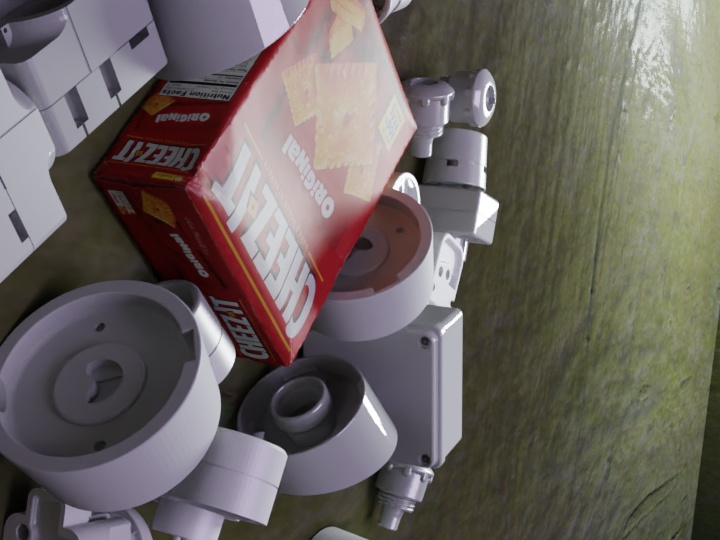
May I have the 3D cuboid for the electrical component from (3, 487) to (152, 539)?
[{"bbox_3d":[-0.144,0.148,0.551,0.057,0.058,0.078,6,91,-60],"label":"electrical component"}]

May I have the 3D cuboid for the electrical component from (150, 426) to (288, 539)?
[{"bbox_3d":[-0.090,0.127,0.581,0.052,0.138,0.073,23,72,-21],"label":"electrical component"}]

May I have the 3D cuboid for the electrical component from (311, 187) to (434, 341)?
[{"bbox_3d":[0.000,0.000,0.741,0.060,0.108,0.108,76,34,-46],"label":"electrical component"}]

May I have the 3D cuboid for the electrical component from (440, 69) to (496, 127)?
[{"bbox_3d":[0.080,-0.145,0.901,0.048,0.062,0.048,-25,119,-59],"label":"electrical component"}]

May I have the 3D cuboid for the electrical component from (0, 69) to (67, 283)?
[{"bbox_3d":[-0.169,-0.047,0.457,0.055,0.050,0.089,-55,142,-41],"label":"electrical component"}]

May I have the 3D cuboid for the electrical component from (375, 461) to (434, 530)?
[{"bbox_3d":[0.033,0.190,0.919,0.048,0.048,0.062,33,74,-60],"label":"electrical component"}]

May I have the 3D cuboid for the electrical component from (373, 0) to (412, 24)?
[{"bbox_3d":[0.014,-0.202,0.783,0.065,0.044,0.044,-42,133,-58],"label":"electrical component"}]

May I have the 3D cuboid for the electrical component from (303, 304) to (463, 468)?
[{"bbox_3d":[0.017,0.079,0.787,0.056,0.109,0.108,-32,125,-59],"label":"electrical component"}]

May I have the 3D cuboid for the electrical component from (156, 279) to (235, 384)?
[{"bbox_3d":[-0.104,0.039,0.603,0.055,0.055,0.047,-59,141,-38],"label":"electrical component"}]

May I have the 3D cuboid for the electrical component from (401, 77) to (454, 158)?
[{"bbox_3d":[0.051,-0.123,0.872,0.048,0.048,0.062,-38,136,-54],"label":"electrical component"}]

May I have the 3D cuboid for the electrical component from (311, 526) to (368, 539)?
[{"bbox_3d":[-0.007,0.261,0.840,0.108,0.060,0.108,-25,119,-59],"label":"electrical component"}]

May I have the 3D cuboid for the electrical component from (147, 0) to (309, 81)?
[{"bbox_3d":[-0.077,-0.148,0.562,0.099,0.099,0.064,-51,133,-46],"label":"electrical component"}]

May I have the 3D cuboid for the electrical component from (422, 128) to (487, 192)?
[{"bbox_3d":[0.083,-0.094,0.931,0.055,0.055,0.047,17,78,-63],"label":"electrical component"}]

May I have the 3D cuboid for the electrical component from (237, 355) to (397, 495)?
[{"bbox_3d":[-0.030,0.105,0.717,0.099,0.099,0.064,-58,138,-39],"label":"electrical component"}]

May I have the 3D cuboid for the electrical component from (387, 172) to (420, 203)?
[{"bbox_3d":[0.012,-0.048,0.812,0.055,0.047,0.055,-25,119,-59],"label":"electrical component"}]

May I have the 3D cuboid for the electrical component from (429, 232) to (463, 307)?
[{"bbox_3d":[0.040,0.017,0.868,0.054,0.059,0.095,39,63,-59],"label":"electrical component"}]

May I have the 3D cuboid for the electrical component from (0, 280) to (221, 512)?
[{"bbox_3d":[-0.120,0.065,0.525,0.060,0.108,0.108,73,36,-49],"label":"electrical component"}]

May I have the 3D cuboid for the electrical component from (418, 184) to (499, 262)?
[{"bbox_3d":[0.075,-0.029,0.917,0.047,0.066,0.076,19,80,-62],"label":"electrical component"}]

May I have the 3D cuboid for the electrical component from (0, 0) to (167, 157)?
[{"bbox_3d":[-0.140,-0.102,0.500,0.089,0.050,0.055,-55,143,-41],"label":"electrical component"}]
